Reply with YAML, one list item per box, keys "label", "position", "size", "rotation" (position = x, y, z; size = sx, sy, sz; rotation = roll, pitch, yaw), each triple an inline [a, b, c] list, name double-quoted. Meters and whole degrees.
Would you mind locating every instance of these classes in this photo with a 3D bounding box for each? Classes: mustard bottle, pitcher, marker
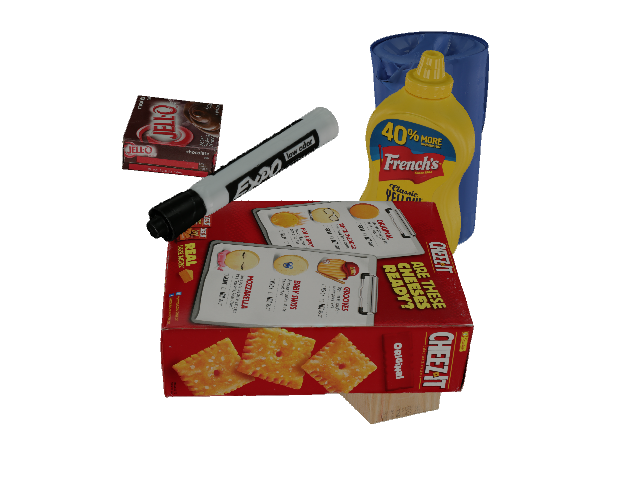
- label: "mustard bottle"
  position: [0.086, -0.076, 0.946]
  size: [0.096, 0.192, 0.058]
  rotation: [18, 33, 19]
- label: "pitcher"
  position: [0.135, -0.121, 1.258]
  size: [0.149, 0.243, 0.145]
  rotation: [-4, 25, -2]
- label: "marker"
  position: [-0.038, -0.034, 0.538]
  size: [0.120, 0.020, 0.020]
  rotation: [-35, 20, -32]

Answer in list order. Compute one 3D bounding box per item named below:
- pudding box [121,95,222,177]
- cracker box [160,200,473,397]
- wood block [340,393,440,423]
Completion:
- label: "pudding box"
  position: [-0.146, -0.104, 1.065]
  size: [0.090, 0.039, 0.113]
  rotation: [7, 27, -5]
- label: "cracker box"
  position: [-0.009, 0.040, 0.800]
  size: [0.213, 0.072, 0.164]
  rotation: [0, 34, -5]
- label: "wood block"
  position: [0.075, 0.076, 1.131]
  size: [0.090, 0.206, 0.091]
  rotation: [-8, 23, -25]
